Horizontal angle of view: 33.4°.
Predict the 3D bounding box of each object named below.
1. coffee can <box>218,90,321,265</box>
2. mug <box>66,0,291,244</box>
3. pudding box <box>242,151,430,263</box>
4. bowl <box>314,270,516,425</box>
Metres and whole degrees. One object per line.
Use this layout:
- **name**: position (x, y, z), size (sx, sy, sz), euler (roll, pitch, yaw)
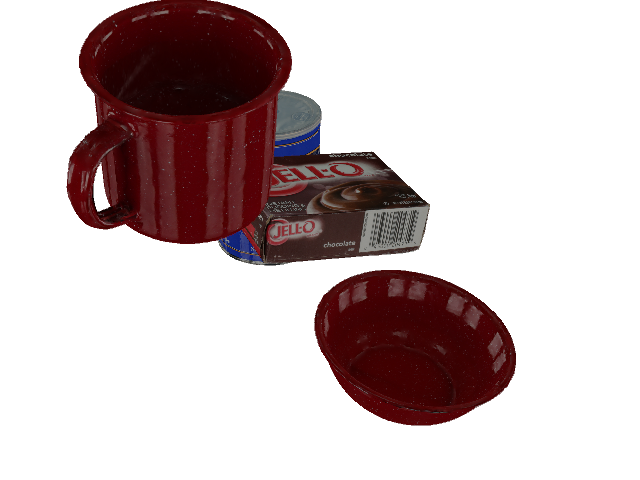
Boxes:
- **coffee can**: position (-0.051, -0.062, 1.033), size (0.103, 0.140, 0.103), euler (0, 31, 0)
- **mug**: position (-0.069, -0.046, 0.489), size (0.093, 0.081, 0.117), euler (29, 49, 21)
- **pudding box**: position (0.001, -0.024, 0.697), size (0.113, 0.039, 0.090), euler (-3, 29, -23)
- **bowl**: position (0.070, 0.095, 0.850), size (0.162, 0.055, 0.162), euler (7, 36, -6)
